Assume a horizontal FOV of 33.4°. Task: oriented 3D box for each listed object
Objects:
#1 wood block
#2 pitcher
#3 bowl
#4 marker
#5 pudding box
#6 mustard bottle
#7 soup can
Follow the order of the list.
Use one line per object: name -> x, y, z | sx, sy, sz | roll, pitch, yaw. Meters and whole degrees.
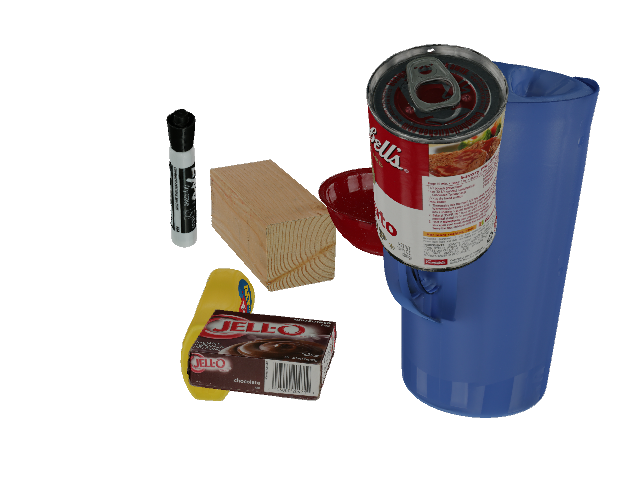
wood block -> -0.064, -0.024, 1.349 | 0.090, 0.090, 0.206 | -10, 26, -22
pitcher -> 0.109, 0.001, 0.752 | 0.149, 0.243, 0.145 | 1, 20, -3
bowl -> 0.077, -0.026, 1.154 | 0.162, 0.055, 0.162 | 3, 25, -2
marker -> -0.096, -0.042, 0.741 | 0.020, 0.020, 0.121 | 0, -43, -6
pudding box -> -0.048, 0.095, 0.908 | 0.113, 0.039, 0.090 | 7, 20, 7
mustard bottle -> -0.108, 0.086, 1.175 | 0.058, 0.096, 0.191 | 2, 27, 4
soup can -> 0.060, -0.040, 0.549 | 0.068, 0.068, 0.102 | 0, -39, 6
